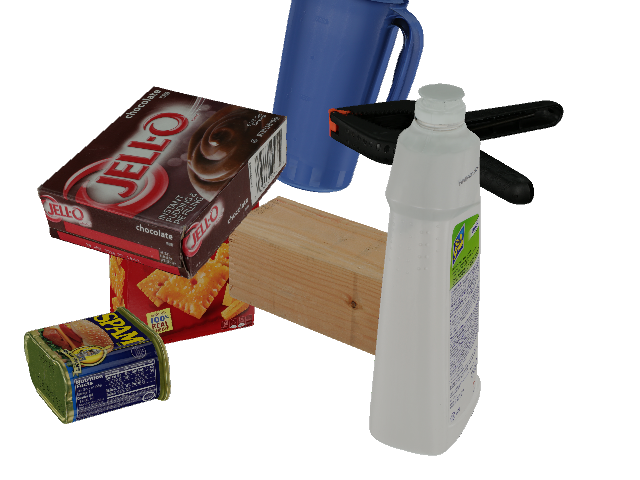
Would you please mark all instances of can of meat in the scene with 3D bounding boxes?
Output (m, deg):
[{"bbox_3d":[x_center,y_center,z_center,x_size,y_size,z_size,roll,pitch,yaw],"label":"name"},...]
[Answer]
[{"bbox_3d":[-0.179,0.098,0.846,0.083,0.057,0.102,-13,22,-30],"label":"can of meat"}]

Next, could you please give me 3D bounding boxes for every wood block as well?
[{"bbox_3d":[0.014,0.036,1.078,0.206,0.091,0.090,20,32,30],"label":"wood block"}]

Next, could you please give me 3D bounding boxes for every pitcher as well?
[{"bbox_3d":[0.018,-0.180,1.239,0.145,0.243,0.149,9,23,-12],"label":"pitcher"}]

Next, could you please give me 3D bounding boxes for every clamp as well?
[{"bbox_3d":[0.111,-0.097,0.959,0.210,0.036,0.164,14,35,23],"label":"clamp"}]

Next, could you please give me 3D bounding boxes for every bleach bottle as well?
[{"bbox_3d":[0.076,0.016,0.711,0.068,0.251,0.102,12,31,20],"label":"bleach bottle"}]

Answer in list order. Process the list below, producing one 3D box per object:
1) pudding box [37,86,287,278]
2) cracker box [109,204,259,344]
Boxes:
[{"bbox_3d":[-0.081,-0.035,0.576,0.090,0.039,0.113,16,41,21],"label":"pudding box"},{"bbox_3d":[-0.155,0.007,1.220,0.163,0.214,0.072,-9,24,-29],"label":"cracker box"}]
